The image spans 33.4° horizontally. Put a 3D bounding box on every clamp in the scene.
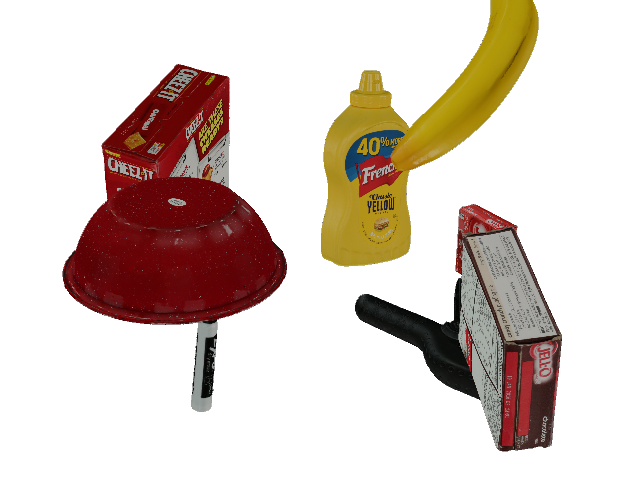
[{"bbox_3d":[0.123,0.083,0.930,0.120,0.039,0.172,-19,39,-29],"label":"clamp"}]

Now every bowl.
[{"bbox_3d":[-0.104,-0.003,0.763,0.162,0.055,0.162,1,27,-1],"label":"bowl"}]

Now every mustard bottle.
[{"bbox_3d":[0.048,-0.074,1.072,0.096,0.192,0.058,-9,19,-30],"label":"mustard bottle"}]

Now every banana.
[{"bbox_3d":[0.119,-0.128,0.803,0.070,0.197,0.037,-2,-39,46],"label":"banana"}]

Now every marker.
[{"bbox_3d":[-0.101,0.097,0.942,0.020,0.121,0.020,6,27,-3],"label":"marker"}]

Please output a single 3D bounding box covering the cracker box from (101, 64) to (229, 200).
[{"bbox_3d":[-0.159,-0.053,1.133,0.072,0.214,0.164,16,43,14],"label":"cracker box"}]

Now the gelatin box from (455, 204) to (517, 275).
[{"bbox_3d":[0.195,0.010,1.269,0.030,0.089,0.073,-17,32,-29],"label":"gelatin box"}]

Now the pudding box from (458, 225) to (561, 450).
[{"bbox_3d":[0.116,0.059,0.664,0.039,0.090,0.113,-7,36,-5],"label":"pudding box"}]
